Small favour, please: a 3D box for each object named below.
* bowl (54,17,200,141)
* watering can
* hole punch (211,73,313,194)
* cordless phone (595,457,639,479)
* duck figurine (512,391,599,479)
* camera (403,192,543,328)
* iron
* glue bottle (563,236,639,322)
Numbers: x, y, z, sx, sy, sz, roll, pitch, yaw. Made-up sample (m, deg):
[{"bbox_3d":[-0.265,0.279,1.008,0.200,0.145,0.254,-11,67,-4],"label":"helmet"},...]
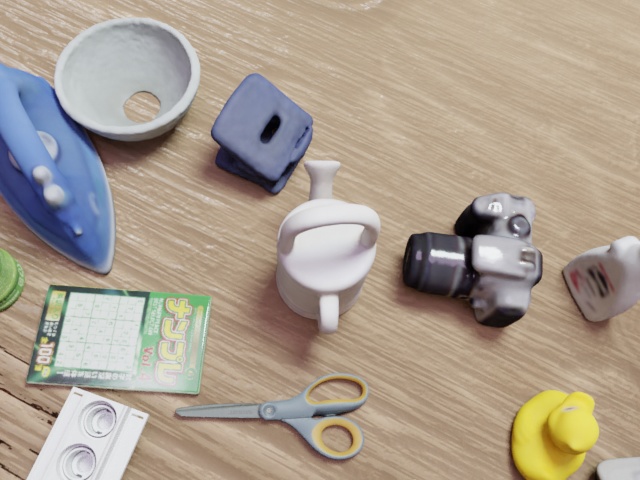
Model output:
[{"bbox_3d":[-0.226,-0.182,0.697,0.167,0.075,0.167,2,68,-4],"label":"bowl"},{"bbox_3d":[0.003,0.002,0.579,0.101,0.194,0.172,-22,72,-13],"label":"watering can"},{"bbox_3d":[-0.064,-0.127,0.680,0.101,0.091,0.109,26,69,6],"label":"hole punch"},{"bbox_3d":[0.356,0.244,0.517,0.147,0.185,0.094,-1,68,-5],"label":"cordless phone"},{"bbox_3d":[0.244,0.199,0.579,0.077,0.086,0.105,30,69,8],"label":"duck figurine"},{"bbox_3d":[0.167,0.013,0.638,0.137,0.101,0.143,9,68,-1],"label":"camera"},{"bbox_3d":[-0.304,-0.089,0.618,0.119,0.141,0.258,-31,74,-15],"label":"iron"},{"bbox_3d":[0.322,0.031,0.605,0.037,0.173,0.078,-20,71,-12],"label":"glue bottle"}]
